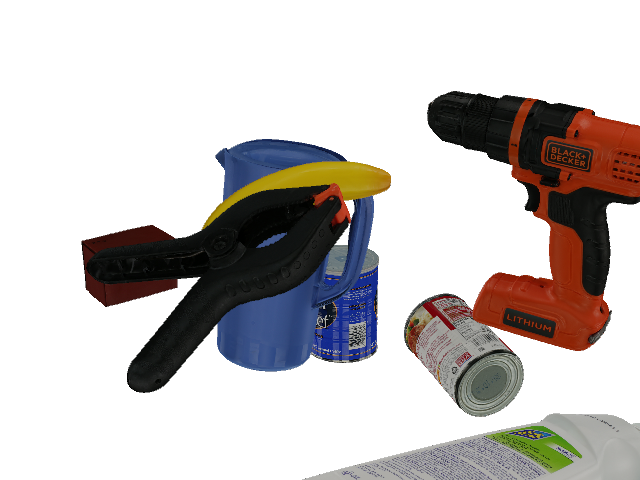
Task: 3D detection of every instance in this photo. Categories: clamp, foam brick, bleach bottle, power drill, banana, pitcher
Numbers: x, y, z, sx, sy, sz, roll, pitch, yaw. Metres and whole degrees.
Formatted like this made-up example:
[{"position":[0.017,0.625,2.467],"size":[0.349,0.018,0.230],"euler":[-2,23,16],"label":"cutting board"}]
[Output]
[{"position":[-0.058,0.022,0.650],"size":[0.171,0.120,0.039],"euler":[-24,-40,4],"label":"clamp"},{"position":[-0.182,0.023,1.023],"size":[0.078,0.051,0.053],"euler":[-15,25,-30],"label":"foam brick"},{"position":[0.111,0.148,0.610],"size":[0.250,0.068,0.103],"euler":[-9,21,-31],"label":"bleach bottle"},{"position":[0.163,-0.017,0.820],"size":[0.185,0.188,0.057],"euler":[17,34,26],"label":"power drill"},{"position":[-0.032,-0.024,0.887],"size":[0.197,0.069,0.037],"euler":[-34,-10,-24],"label":"banana"},{"position":[-0.040,0.018,1.170],"size":[0.144,0.243,0.149],"euler":[-1,19,-22],"label":"pitcher"}]

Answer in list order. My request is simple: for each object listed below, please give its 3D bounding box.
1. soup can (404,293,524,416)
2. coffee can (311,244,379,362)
[{"position":[0.127,0.100,0.947],"size":[0.068,0.068,0.102],"euler":[0,26,-24],"label":"soup can"},{"position":[0.031,0.089,1.520],"size":[0.103,0.140,0.103],"euler":[0,20,0],"label":"coffee can"}]
